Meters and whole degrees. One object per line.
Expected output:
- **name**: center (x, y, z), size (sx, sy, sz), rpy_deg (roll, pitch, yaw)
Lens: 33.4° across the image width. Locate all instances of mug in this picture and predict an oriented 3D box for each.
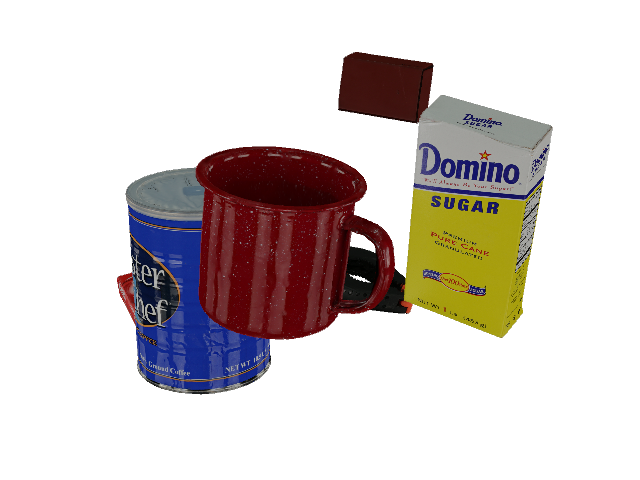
- **mug**: center (-0.014, 0.005, 0.586), size (0.117, 0.081, 0.093), rpy_deg (16, 26, 20)

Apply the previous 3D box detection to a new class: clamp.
- **clamp**: center (0.003, 0.031, 1.190), size (0.210, 0.036, 0.164), rpy_deg (28, 35, 18)

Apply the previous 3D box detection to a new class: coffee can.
- **coffee can**: center (-0.088, 0.027, 0.789), size (0.103, 0.140, 0.103), rpy_deg (0, 21, 0)

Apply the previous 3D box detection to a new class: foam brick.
- **foam brick**: center (0.061, -0.143, 0.996), size (0.078, 0.051, 0.053), rpy_deg (11, 18, 14)

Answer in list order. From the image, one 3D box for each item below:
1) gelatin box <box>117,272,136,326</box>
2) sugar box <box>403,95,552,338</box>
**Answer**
- **gelatin box**: center (-0.146, 0.053, 1.046), size (0.089, 0.030, 0.073), rpy_deg (-16, 39, -19)
- **sugar box**: center (0.118, -0.016, 0.825), size (0.093, 0.176, 0.048), rpy_deg (20, 42, 25)
